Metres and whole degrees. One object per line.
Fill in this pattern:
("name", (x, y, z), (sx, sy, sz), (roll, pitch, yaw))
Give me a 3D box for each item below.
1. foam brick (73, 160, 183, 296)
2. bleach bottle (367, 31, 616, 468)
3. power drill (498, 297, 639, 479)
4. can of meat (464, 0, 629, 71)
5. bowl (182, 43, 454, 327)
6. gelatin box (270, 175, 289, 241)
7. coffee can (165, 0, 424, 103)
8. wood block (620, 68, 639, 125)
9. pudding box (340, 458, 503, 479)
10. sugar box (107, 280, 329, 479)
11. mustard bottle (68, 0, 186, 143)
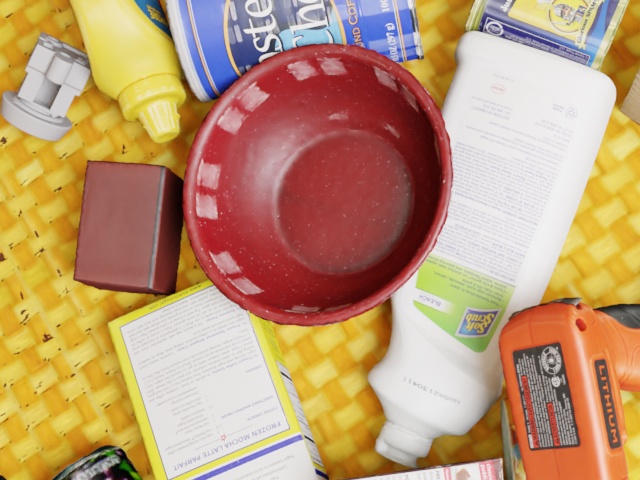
("foam brick", (-0.118, -0.006, 0.671), (0.051, 0.053, 0.078), (4, 81, 9))
("bleach bottle", (0.085, 0.011, 0.634), (0.103, 0.068, 0.251), (22, 89, 17))
("power drill", (0.188, 0.093, 0.562), (0.187, 0.057, 0.184), (-4, 77, -35))
("can of meat", (0.146, -0.156, 0.651), (0.084, 0.057, 0.102), (23, 86, 9))
("bowl", (0.004, -0.028, 0.614), (0.162, 0.055, 0.162), (-4, 78, 21))
("gelatin box", (-0.004, 0.001, 0.663), (0.073, 0.030, 0.089), (-15, 79, 7))
("coffee can", (-0.014, -0.147, 0.650), (0.140, 0.102, 0.103), (-10, 80, 7))
("wood block", (0.277, -0.141, 0.612), (0.090, 0.091, 0.206), (38, 88, 11))
("pudding box", (0.059, 0.146, 0.592), (0.090, 0.113, 0.039), (-10, 76, 6))
("sugar box", (-0.055, 0.114, 0.635), (0.093, 0.048, 0.176), (-23, 71, 5))
("mustard bottle", (-0.128, -0.150, 0.670), (0.058, 0.096, 0.191), (-22, 79, 4))
